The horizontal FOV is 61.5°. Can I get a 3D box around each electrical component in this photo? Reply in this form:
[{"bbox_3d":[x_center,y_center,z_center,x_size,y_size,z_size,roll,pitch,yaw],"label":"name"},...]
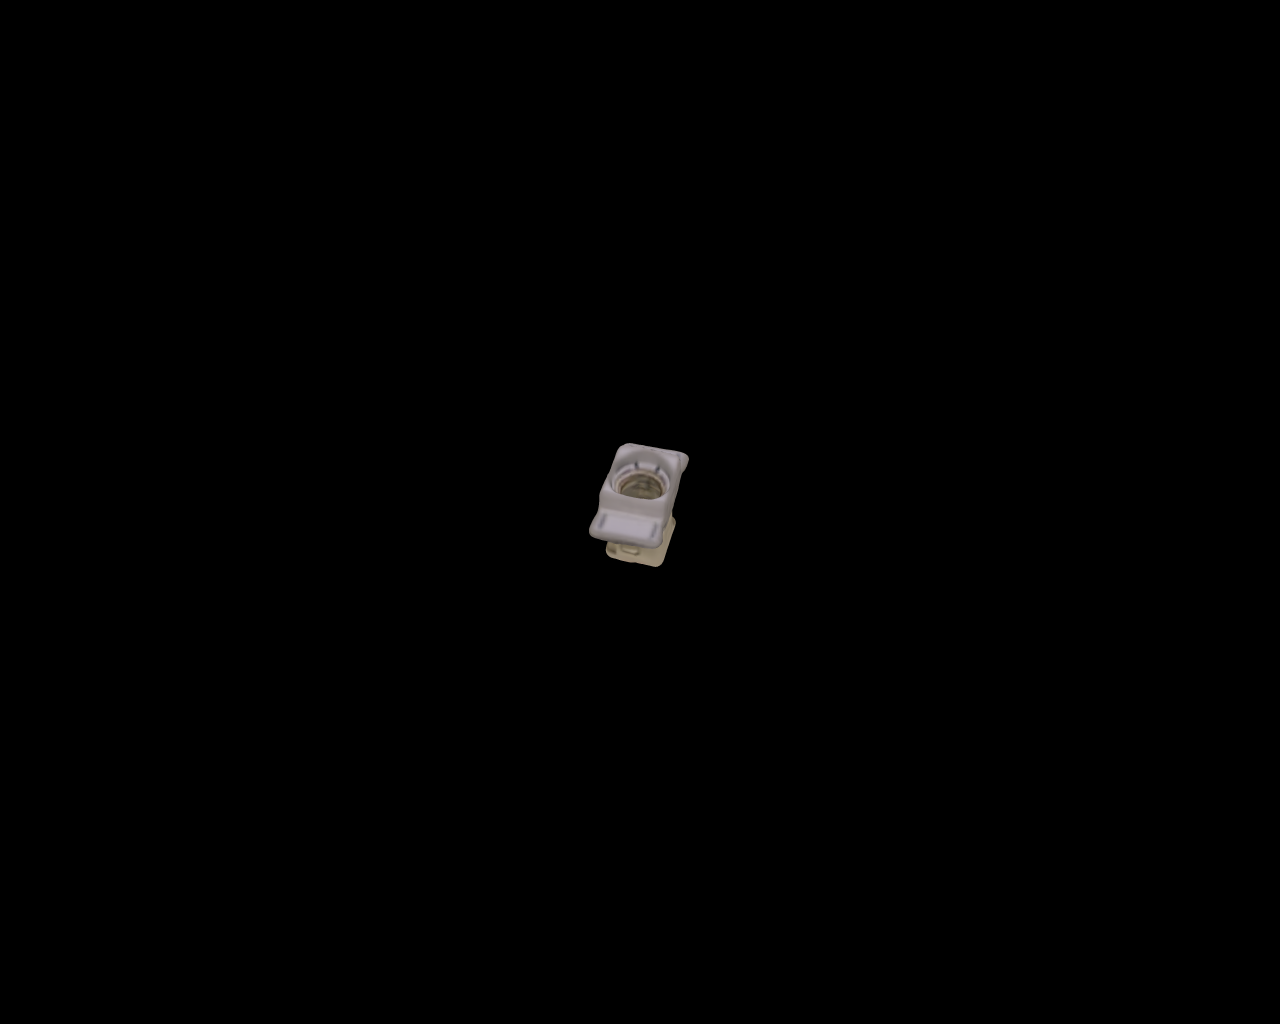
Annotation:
[{"bbox_3d":[0.001,-0.003,0.650,0.042,0.063,0.081,11,47,11],"label":"electrical component"}]
